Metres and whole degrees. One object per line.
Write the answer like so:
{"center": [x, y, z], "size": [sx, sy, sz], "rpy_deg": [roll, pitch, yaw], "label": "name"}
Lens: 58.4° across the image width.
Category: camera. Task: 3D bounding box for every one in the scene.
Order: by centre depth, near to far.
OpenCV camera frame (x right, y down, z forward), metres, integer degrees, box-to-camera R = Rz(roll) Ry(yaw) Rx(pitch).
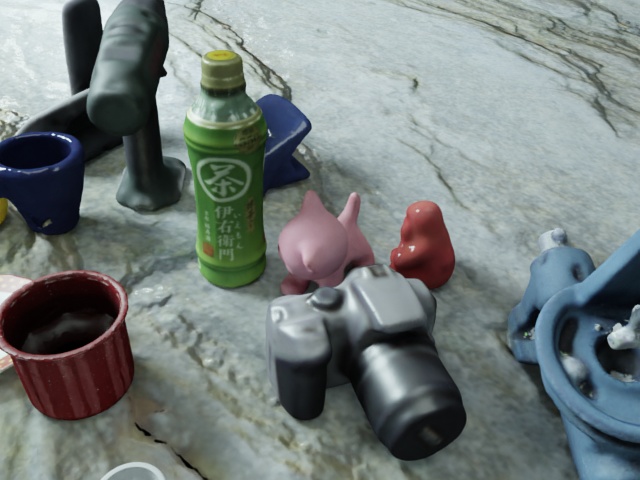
{"center": [0.040, 0.092, 0.438], "size": [0.143, 0.101, 0.136], "rpy_deg": [-10, 40, -17], "label": "camera"}

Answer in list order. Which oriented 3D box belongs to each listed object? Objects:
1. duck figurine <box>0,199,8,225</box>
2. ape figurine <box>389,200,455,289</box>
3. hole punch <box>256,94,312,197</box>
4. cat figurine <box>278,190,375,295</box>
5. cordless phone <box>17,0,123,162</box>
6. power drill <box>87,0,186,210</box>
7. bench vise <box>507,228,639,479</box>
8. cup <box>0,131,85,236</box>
{"center": [-0.384, -0.048, 0.588], "size": [0.105, 0.086, 0.077], "rpy_deg": [-10, 40, -18], "label": "duck figurine"}
{"center": [0.100, 0.000, 0.569], "size": [0.076, 0.092, 0.078], "rpy_deg": [32, 46, 31], "label": "ape figurine"}
{"center": [-0.071, -0.119, 0.705], "size": [0.101, 0.091, 0.108], "rpy_deg": [-21, 45, -29], "label": "hole punch"}
{"center": [0.005, 0.002, 0.536], "size": [0.067, 0.118, 0.128], "rpy_deg": [24, 42, 23], "label": "cat figurine"}
{"center": [-0.312, -0.197, 0.705], "size": [0.094, 0.185, 0.148], "rpy_deg": [17, 40, 16], "label": "cordless phone"}
{"center": [-0.199, -0.152, 0.639], "size": [0.075, 0.208, 0.229], "rpy_deg": [-1, 38, -6], "label": "power drill"}
{"center": [0.200, 0.046, 0.416], "size": [0.122, 0.220, 0.207], "rpy_deg": [-10, 40, -17], "label": "bench vise"}
{"center": [-0.294, -0.047, 0.588], "size": [0.091, 0.095, 0.118], "rpy_deg": [30, 45, 30], "label": "cup"}
